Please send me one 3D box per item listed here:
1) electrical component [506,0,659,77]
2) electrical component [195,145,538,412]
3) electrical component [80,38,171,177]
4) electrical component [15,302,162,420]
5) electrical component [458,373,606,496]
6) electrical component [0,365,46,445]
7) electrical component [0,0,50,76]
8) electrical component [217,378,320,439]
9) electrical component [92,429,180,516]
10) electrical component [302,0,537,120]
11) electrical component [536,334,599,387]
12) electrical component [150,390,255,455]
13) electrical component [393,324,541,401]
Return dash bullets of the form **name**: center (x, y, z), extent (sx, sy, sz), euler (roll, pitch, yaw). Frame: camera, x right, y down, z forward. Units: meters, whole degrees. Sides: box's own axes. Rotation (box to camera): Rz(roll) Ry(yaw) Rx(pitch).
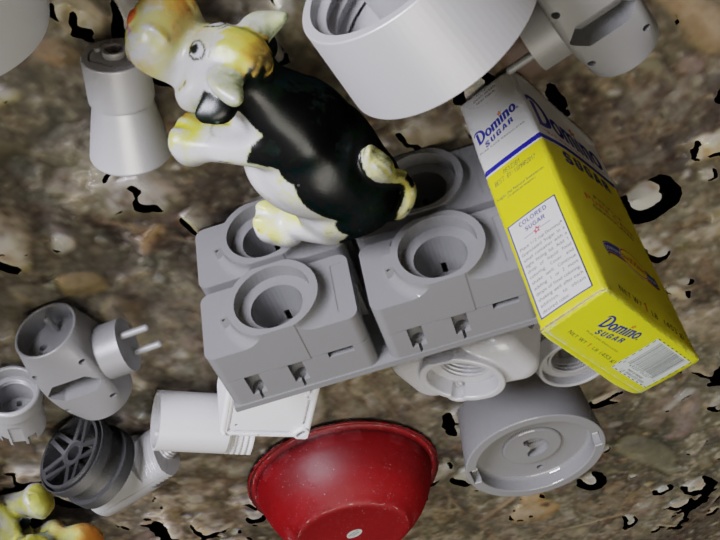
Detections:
- **electrical component**: center (0.106, -0.132, 0.567), extent (0.079, 0.043, 0.077), euler (-32, 134, 21)
- **electrical component**: center (0.000, 0.000, 0.638), extent (0.186, 0.105, 0.060), euler (-17, 137, 5)
- **electrical component**: center (-0.124, -0.087, 0.564), extent (0.044, 0.044, 0.065), euler (-6, 133, -7)
- **electrical component**: center (-0.170, 0.055, 0.703), extent (0.079, 0.043, 0.077), euler (-19, 137, 8)
- **electrical component**: center (0.128, 0.120, 0.829), extent (0.108, 0.060, 0.108), euler (-7, 137, -6)
- **electrical component**: center (-0.235, 0.094, 0.734), extent (0.040, 0.040, 0.046), euler (-4, 143, -9)
- **electrical component**: center (-0.187, -0.122, 0.466), extent (0.108, 0.108, 0.060), euler (-4, 143, -9)
- **electrical component**: center (-0.060, 0.060, 0.726), extent (0.062, 0.061, 0.096), euler (3, 129, -14)
- **electrical component**: center (-0.166, 0.147, 0.802), extent (0.081, 0.043, 0.043), euler (-32, 134, 21)
- **electrical component**: center (0.022, -0.131, 0.505), extent (0.108, 0.108, 0.060), euler (-32, 128, 20)
- **electrical component**: center (0.143, 0.044, 0.755), extent (0.078, 0.057, 0.058), euler (6, 135, -19)
- **electrical component**: center (-0.107, 0.110, 0.777), extent (0.081, 0.043, 0.043), euler (6, 135, -19)
- **electrical component**: center (0.071, 0.048, 0.720), extent (0.095, 0.059, 0.054), euler (-16, 140, 33)
